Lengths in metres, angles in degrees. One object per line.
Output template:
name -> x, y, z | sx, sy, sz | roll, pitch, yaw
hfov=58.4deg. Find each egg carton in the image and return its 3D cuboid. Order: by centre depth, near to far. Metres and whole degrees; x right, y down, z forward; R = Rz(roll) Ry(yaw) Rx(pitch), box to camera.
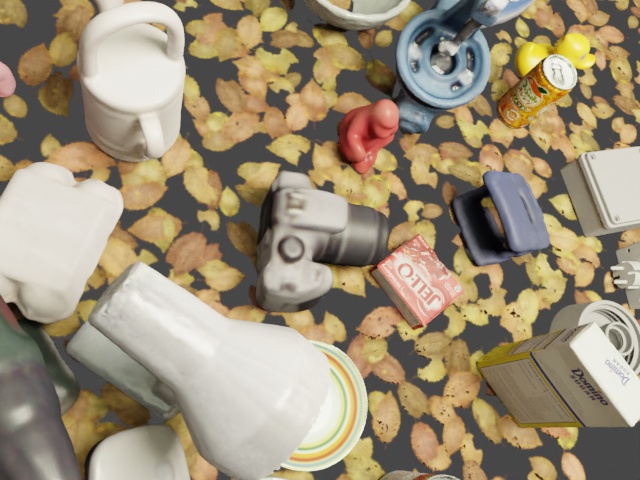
egg carton -> -0.261, 0.000, 0.545 | 0.107, 0.069, 0.150 | 21, 67, -10

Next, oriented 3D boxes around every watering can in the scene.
watering can -> -0.187, -0.168, 0.558 | 0.101, 0.193, 0.173 | -40, 87, -25

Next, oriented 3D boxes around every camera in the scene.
camera -> 0.006, 0.002, 0.614 | 0.137, 0.100, 0.143 | 8, 69, -15

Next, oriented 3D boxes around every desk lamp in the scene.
desk lamp -> -0.112, 0.100, 0.479 | 0.203, 0.213, 0.118 | 34, 65, -4

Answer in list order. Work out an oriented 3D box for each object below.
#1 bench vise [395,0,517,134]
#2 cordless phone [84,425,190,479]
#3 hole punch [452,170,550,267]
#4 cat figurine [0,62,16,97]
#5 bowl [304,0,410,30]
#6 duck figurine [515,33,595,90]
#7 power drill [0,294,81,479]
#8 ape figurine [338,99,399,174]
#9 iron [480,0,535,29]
bench vise -> 0.155, -0.259, 0.687 | 0.122, 0.219, 0.207 | 6, 70, -15
cordless phone -> -0.138, 0.222, 0.445 | 0.094, 0.184, 0.147 | -12, 75, -21
hole punch -> 0.234, -0.033, 0.706 | 0.101, 0.091, 0.108 | -13, 76, -21
cat figurine -> -0.349, -0.146, 0.540 | 0.067, 0.117, 0.128 | 15, 68, -12
bowl -> 0.036, -0.338, 0.756 | 0.168, 0.074, 0.167 | 6, 70, -16
duck figurine -> 0.342, -0.264, 0.824 | 0.105, 0.086, 0.077 | 20, 67, -10
power drill -> -0.244, 0.099, 0.439 | 0.076, 0.208, 0.229 | -34, 84, -25
ape figurine -> 0.064, -0.134, 0.685 | 0.078, 0.092, 0.076 | -17, 78, -22
iron -> 0.272, -0.401, 0.818 | 0.259, 0.141, 0.118 | -22, 80, -23
